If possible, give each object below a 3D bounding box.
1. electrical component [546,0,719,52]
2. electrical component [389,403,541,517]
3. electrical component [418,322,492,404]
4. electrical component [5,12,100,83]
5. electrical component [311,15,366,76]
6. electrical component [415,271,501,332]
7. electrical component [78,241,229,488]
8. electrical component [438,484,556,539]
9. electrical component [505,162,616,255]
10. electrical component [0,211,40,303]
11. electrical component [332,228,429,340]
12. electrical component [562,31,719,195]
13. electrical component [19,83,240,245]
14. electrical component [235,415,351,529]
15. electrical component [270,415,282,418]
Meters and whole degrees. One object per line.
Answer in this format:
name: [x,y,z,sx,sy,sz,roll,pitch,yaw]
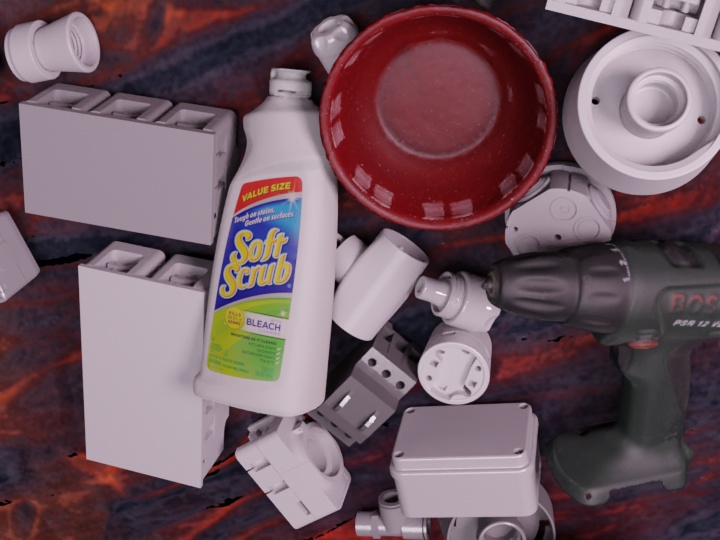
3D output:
electrical component: [0.198,-0.183,0.666,0.150,0.089,0.061,15,118,6]
electrical component: [0.086,0.151,0.863,0.113,0.078,0.057,-4,117,15]
electrical component: [0.076,0.069,0.842,0.055,0.047,0.055,5,116,11]
electrical component: [-0.229,-0.165,0.801,0.055,0.045,0.045,-7,114,17]
electrical component: [-0.009,-0.149,0.765,0.035,0.035,0.061,-18,130,21]
electrical component: [0.073,0.021,0.815,0.062,0.043,0.043,17,120,-20]
electrical component: [-0.168,0.077,0.892,0.105,0.060,0.186,12,118,12]
electrical component: [0.115,0.213,0.908,0.099,0.064,0.099,0,109,0]
electrical component: [0.143,-0.033,0.774,0.080,0.051,0.080,5,117,11]
electrical component: [-0.326,-0.005,0.897,0.096,0.061,0.061,-13,112,27]
electrical component: [0.000,0.000,0.827,0.079,0.044,0.077,39,107,12]
electrical component: [0.189,-0.105,0.698,0.108,0.060,0.108,0,88,5]
electrical component: [-0.173,-0.083,0.818,0.150,0.061,0.089,10,117,8]
electrical component: [-0.053,0.165,0.918,0.056,0.050,0.089,-30,106,24]
electrical component: [-0.079,0.091,0.891,0.055,0.048,0.066,28,119,8]
